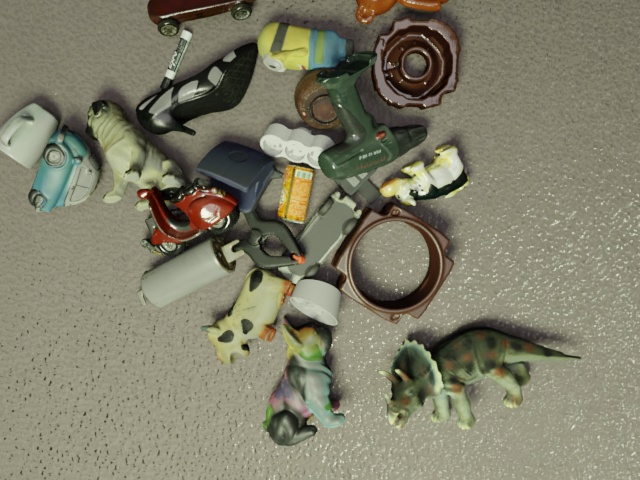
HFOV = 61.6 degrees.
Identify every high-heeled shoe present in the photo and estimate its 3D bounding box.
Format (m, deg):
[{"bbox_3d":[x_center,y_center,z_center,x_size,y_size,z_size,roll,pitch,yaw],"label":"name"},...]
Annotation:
[{"bbox_3d":[-0.231,-0.291,1.010,0.145,0.086,0.249,28,74,24],"label":"high-heeled shoe"}]

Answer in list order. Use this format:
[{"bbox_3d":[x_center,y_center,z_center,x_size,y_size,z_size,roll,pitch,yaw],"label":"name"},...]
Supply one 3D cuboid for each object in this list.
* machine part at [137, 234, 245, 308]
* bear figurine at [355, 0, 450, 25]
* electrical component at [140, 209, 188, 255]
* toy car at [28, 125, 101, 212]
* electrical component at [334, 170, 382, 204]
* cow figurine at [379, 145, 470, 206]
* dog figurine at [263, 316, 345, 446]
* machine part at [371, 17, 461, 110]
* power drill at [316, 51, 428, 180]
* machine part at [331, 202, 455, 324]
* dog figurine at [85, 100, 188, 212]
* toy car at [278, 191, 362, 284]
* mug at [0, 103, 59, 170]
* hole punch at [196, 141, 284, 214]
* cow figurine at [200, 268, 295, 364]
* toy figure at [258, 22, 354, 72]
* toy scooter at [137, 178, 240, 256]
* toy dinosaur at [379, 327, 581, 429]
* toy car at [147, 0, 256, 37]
[{"bbox_3d":[-0.245,0.059,0.999,0.243,0.079,0.079,-26,97,18],"label":"machine part"},{"bbox_3d":[0.154,-0.478,0.979,0.196,0.132,0.120,-9,78,-8],"label":"bear figurine"},{"bbox_3d":[-0.294,-0.016,1.027,0.102,0.045,0.078,-17,98,-2],"label":"electrical component"},{"bbox_3d":[-0.458,-0.120,0.981,0.103,0.109,0.161,19,103,-23],"label":"toy car"},{"bbox_3d":[0.070,-0.119,1.043,0.075,0.048,0.119,-41,95,1],"label":"electrical component"},{"bbox_3d":[0.203,-0.109,1.045,0.167,0.068,0.098,-29,103,0],"label":"cow figurine"},{"bbox_3d":[-0.048,0.262,1.042,0.192,0.108,0.219,-23,92,1],"label":"dog figurine"},{"bbox_3d":[0.181,-0.333,1.026,0.179,0.056,0.179,0,96,-3],"label":"machine part"},{"bbox_3d":[0.085,-0.224,0.958,0.232,0.086,0.207,-31,128,-18],"label":"power drill"},{"bbox_3d":[0.140,0.044,1.043,0.201,0.087,0.201,32,93,-5],"label":"machine part"},{"bbox_3d":[-0.334,-0.165,0.997,0.121,0.172,0.190,-29,66,23],"label":"dog figurine"},{"bbox_3d":[-0.002,-0.003,1.038,0.073,0.056,0.201,39,99,-5],"label":"toy car"},{"bbox_3d":[-0.532,-0.197,0.969,0.081,0.109,0.107,34,79,-1],"label":"mug"},{"bbox_3d":[-0.152,-0.127,0.984,0.142,0.092,0.116,21,69,12],"label":"hole punch"},{"bbox_3d":[-0.142,0.146,1.028,0.127,0.085,0.195,24,84,14],"label":"cow figurine"},{"bbox_3d":[-0.025,-0.356,0.999,0.180,0.082,0.089,1,76,3],"label":"toy figure"},{"bbox_3d":[-0.240,-0.054,0.943,0.184,0.075,0.135,-25,119,17],"label":"toy scooter"},{"bbox_3d":[0.299,0.245,1.062,0.405,0.131,0.192,-26,97,-7],"label":"toy dinosaur"},{"bbox_3d":[-0.216,-0.435,0.991,0.202,0.053,0.089,-14,76,-4],"label":"toy car"}]
